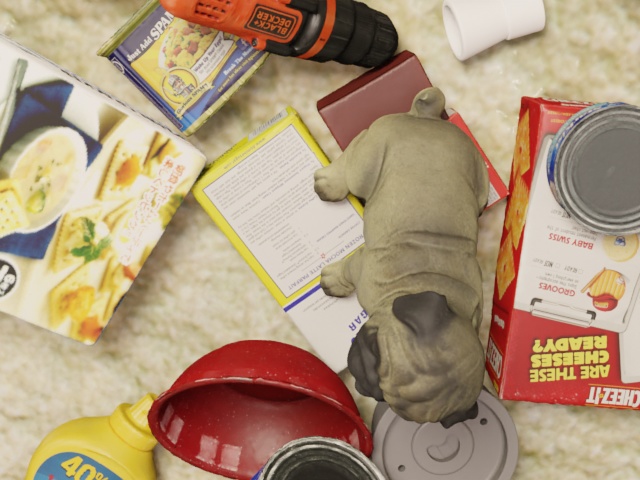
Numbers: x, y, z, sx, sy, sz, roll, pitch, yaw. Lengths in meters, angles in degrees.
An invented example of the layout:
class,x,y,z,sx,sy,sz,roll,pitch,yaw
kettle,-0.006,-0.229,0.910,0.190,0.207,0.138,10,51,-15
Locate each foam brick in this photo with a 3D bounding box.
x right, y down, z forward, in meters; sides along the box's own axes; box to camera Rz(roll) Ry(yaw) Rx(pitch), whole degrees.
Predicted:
class,x,y,z,sx,sy,sz,roll,pitch,yaw
foam brick,0.043,-0.091,0.749,0.078,0.051,0.053,-29,104,3

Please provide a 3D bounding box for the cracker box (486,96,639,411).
class,x,y,z,sx,sy,sz,roll,pitch,yaw
cracker box,0.216,0.011,0.771,0.164,0.072,0.214,5,104,-3

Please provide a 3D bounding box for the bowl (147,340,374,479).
class,x,y,z,sx,sy,sz,roll,pitch,yaw
bowl,-0.040,0.119,0.769,0.162,0.055,0.162,5,143,4

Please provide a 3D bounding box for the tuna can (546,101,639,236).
class,x,y,z,sx,sy,sz,roll,pitch,yaw
tuna can,0.193,-0.048,0.701,0.086,0.034,0.086,0,103,1

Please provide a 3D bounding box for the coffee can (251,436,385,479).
class,x,y,z,sx,sy,sz,roll,pitch,yaw
coffee can,-0.022,0.214,0.757,0.102,0.102,0.140,27,140,-8

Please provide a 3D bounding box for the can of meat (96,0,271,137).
class,x,y,z,sx,sy,sz,roll,pitch,yaw
can of meat,-0.087,-0.134,0.732,0.102,0.057,0.084,-43,103,7

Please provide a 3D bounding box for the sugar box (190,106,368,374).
class,x,y,z,sx,sy,sz,roll,pitch,yaw
sugar box,-0.005,0.001,0.772,0.093,0.048,0.176,-35,106,6

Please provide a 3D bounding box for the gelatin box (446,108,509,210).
class,x,y,z,sx,sy,sz,roll,pitch,yaw
gelatin box,0.080,-0.041,0.774,0.089,0.030,0.073,-34,103,6

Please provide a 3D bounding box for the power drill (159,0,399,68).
class,x,y,z,sx,sy,sz,roll,pitch,yaw
power drill,0.013,-0.196,0.656,0.184,0.057,0.188,7,125,-41

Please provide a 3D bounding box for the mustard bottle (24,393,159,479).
class,x,y,z,sx,sy,sz,roll,pitch,yaw
mustard bottle,-0.179,0.191,0.801,0.096,0.058,0.192,37,98,-10
